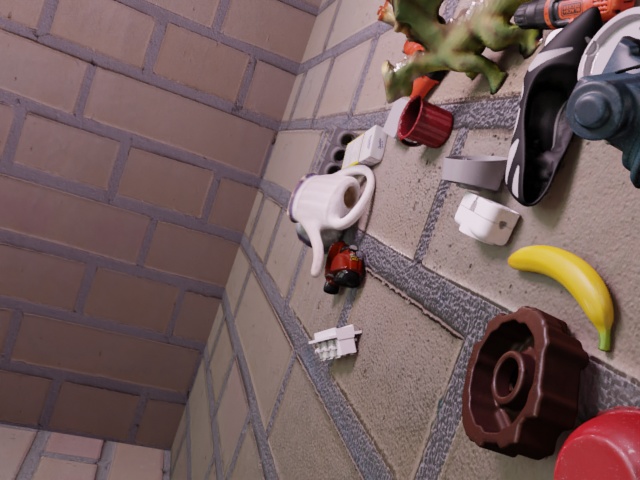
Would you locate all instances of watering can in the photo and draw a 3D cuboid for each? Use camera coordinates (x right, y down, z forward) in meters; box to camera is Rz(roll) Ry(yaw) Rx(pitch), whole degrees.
[{"bbox_3d":[0.004,-0.066,1.313,0.225,0.102,0.354,9,56,40],"label":"watering can"}]

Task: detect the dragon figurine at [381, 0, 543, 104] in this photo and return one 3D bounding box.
[{"bbox_3d":[0.238,-0.380,0.879,0.401,0.242,0.125,125,160,-48],"label":"dragon figurine"}]

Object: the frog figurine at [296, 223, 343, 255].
[{"bbox_3d":[0.010,-0.052,1.441,0.139,0.122,0.159,31,95,38],"label":"frog figurine"}]
